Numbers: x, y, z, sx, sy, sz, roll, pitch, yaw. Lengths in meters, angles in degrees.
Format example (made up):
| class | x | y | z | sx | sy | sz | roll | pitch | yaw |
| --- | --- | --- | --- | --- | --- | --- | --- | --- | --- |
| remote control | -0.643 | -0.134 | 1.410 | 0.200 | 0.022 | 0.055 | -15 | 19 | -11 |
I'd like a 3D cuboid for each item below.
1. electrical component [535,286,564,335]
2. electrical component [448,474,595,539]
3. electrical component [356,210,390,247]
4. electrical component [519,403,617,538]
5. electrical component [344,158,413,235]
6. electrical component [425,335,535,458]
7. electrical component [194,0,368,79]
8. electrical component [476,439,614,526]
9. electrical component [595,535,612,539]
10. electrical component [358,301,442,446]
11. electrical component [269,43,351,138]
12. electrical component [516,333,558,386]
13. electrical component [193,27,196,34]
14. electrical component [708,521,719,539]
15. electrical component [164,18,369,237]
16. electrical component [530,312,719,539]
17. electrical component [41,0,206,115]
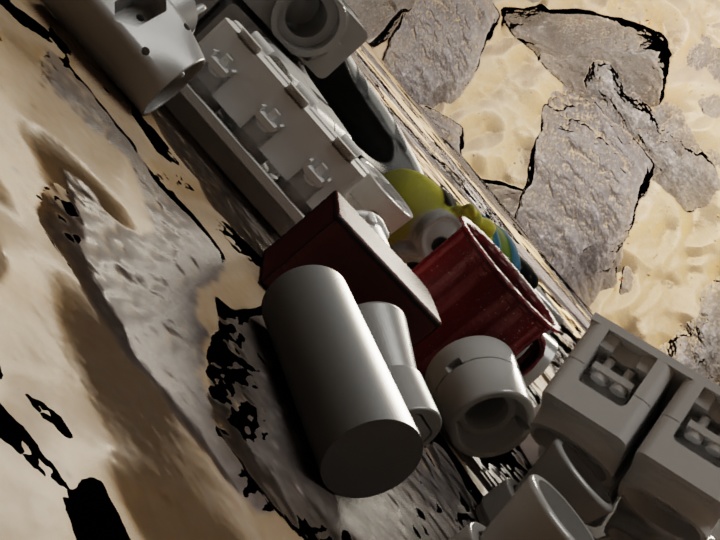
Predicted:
| class | x | y | z | sx | sy | sz | roll | pitch | yaw |
| --- | --- | --- | --- | --- | --- | --- | --- | --- | --- |
| electrical component | 0.131 | 0.034 | 0.953 | 0.047 | 0.066 | 0.076 | 43 | 12 | -28 |
| electrical component | 0.063 | 0.116 | 0.434 | 0.045 | 0.055 | 0.045 | 47 | 11 | -12 |
| electrical component | 0.000 | 0.000 | 0.617 | 0.048 | 0.048 | 0.062 | 36 | 24 | -49 |
| electrical component | 0.166 | 0.133 | 0.769 | 0.108 | 0.060 | 0.108 | 47 | 11 | -12 |
| electrical component | 0.002 | -0.042 | 0.754 | 0.055 | 0.047 | 0.055 | 47 | 11 | -12 |
| electrical component | 0.069 | 0.073 | 0.613 | 0.055 | 0.055 | 0.047 | 42 | 17 | -32 |
| electrical component | -0.094 | -0.202 | 0.767 | 0.186 | 0.105 | 0.060 | 42 | 13 | -31 |
| electrical component | 0.092 | 0.119 | 0.542 | 0.045 | 0.055 | 0.045 | 47 | 11 | -12 |
| electrical component | 0.125 | 0.160 | 0.566 | 0.062 | 0.043 | 0.043 | 53 | 11 | 28 |
| electrical component | 0.011 | 0.052 | 0.491 | 0.044 | 0.044 | 0.065 | 38 | 20 | -45 |
| electrical component | -0.055 | -0.107 | 0.730 | 0.059 | 0.054 | 0.095 | 36 | 17 | -51 |
| electrical component | 0.121 | 0.062 | 0.854 | 0.047 | 0.055 | 0.055 | 44 | 12 | -8 |
| electrical component | -0.124 | -0.160 | 0.686 | 0.040 | 0.040 | 0.046 | 46 | 6 | -15 |
| electrical component | 0.262 | 0.204 | 0.812 | 0.048 | 0.100 | 0.099 | 60 | 9 | -12 |
| electrical component | -0.055 | -0.082 | 0.627 | 0.121 | 0.063 | 0.078 | 49 | 10 | -4 |
| electrical component | 0.158 | 0.111 | 0.616 | 0.105 | 0.060 | 0.186 | 32 | -17 | 21 |
| electrical component | -0.112 | -0.132 | 0.565 | 0.077 | 0.043 | 0.079 | 49 | 46 | -4 |
